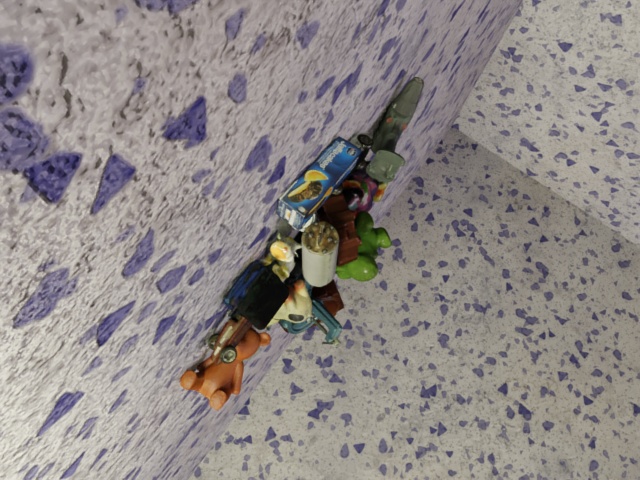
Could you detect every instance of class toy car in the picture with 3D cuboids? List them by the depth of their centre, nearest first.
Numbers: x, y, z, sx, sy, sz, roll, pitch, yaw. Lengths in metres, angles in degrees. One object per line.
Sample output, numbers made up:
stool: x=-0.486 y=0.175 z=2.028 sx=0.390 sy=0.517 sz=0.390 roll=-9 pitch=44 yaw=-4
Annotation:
toy car: x=0.059 y=-0.170 z=1.179 sx=0.202 sy=0.056 sz=0.073 roll=-49 pitch=164 yaw=-42
toy car: x=-0.177 y=0.181 z=1.180 sx=0.202 sy=0.053 sz=0.089 roll=-52 pitch=-144 yaw=-8

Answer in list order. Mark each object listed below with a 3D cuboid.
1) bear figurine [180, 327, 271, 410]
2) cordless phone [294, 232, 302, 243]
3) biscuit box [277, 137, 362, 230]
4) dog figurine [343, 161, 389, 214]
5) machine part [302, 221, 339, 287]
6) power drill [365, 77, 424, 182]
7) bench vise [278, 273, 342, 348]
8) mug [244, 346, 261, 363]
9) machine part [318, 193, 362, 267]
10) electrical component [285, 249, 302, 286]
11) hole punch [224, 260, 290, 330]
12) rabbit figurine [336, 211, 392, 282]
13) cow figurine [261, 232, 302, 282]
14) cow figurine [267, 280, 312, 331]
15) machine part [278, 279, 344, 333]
bear figurine: x=-0.209 y=0.278 z=1.240 sx=0.196 sy=0.120 sz=0.132 roll=-55 pitch=168 yaw=-7
cordless phone: x=-0.003 y=-0.003 z=1.416 sx=0.146 sy=0.089 sz=0.184 roll=-54 pitch=176 yaw=-8
biscuit box: x=0.000 y=-0.113 z=1.043 sx=0.203 sy=0.059 sz=0.062 roll=-51 pitch=171 yaw=-27
dog figurine: x=0.097 y=-0.137 z=1.359 sx=0.191 sy=0.108 sz=0.219 roll=-53 pitch=169 yaw=-2
machine part: x=-0.001 y=0.033 z=1.144 sx=0.079 sy=0.079 sz=0.243 roll=-51 pitch=164 yaw=-22
power drill: x=0.178 y=-0.258 z=1.309 sx=0.232 sy=0.086 sz=0.207 roll=124 pitch=-20 yaw=-54
bench vise: x=-0.017 y=0.175 z=1.397 sx=0.129 sy=0.241 sz=0.223 roll=4 pitch=122 yaw=-51
mug: x=-0.216 y=0.291 z=1.394 sx=0.107 sy=0.081 sz=0.109 roll=-42 pitch=174 yaw=-19
machine part: x=0.038 y=-0.032 z=1.213 sx=0.056 sy=0.179 sz=0.179 roll=-18 pitch=163 yaw=-10
electrical component: x=-0.056 y=0.055 z=1.288 sx=0.075 sy=0.048 sz=0.119 roll=-55 pitch=179 yaw=-29
hole punch: x=-0.141 y=0.105 z=1.103 sx=0.142 sy=0.092 sz=0.115 roll=-50 pitch=141 yaw=-15
rabbit figurine: x=0.091 y=0.034 z=1.336 sx=0.159 sy=0.121 sz=0.170 roll=-26 pitch=-143 yaw=22
cow figurine: x=-0.079 y=0.036 z=1.171 sx=0.098 sy=0.068 sz=0.167 roll=-56 pitch=177 yaw=-34
cow figurine: x=-0.096 y=0.157 z=1.283 sx=0.195 sy=0.127 sz=0.085 roll=-2 pitch=-147 yaw=44
machine part: x=-0.037 y=0.190 z=1.595 sx=0.201 sy=0.087 sz=0.200 roll=-25 pitch=151 yaw=-2
